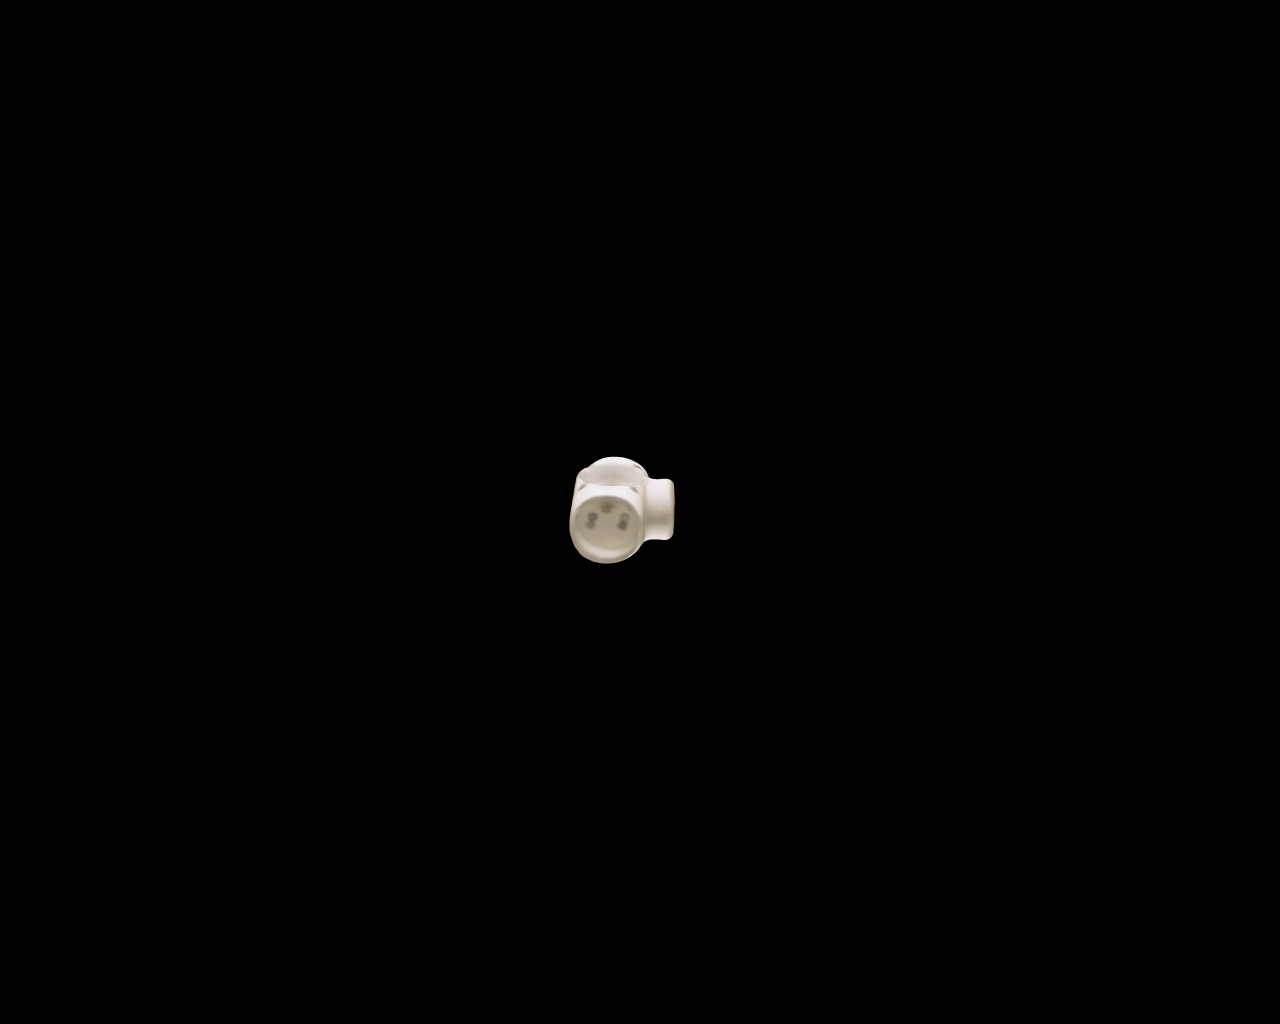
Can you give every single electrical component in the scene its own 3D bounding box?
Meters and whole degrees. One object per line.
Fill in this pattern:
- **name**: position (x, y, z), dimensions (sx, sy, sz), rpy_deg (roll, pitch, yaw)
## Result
- **electrical component**: position (0.001, -0.003, 0.650), dimensions (0.079, 0.044, 0.077), rpy_deg (1, 20, 3)
